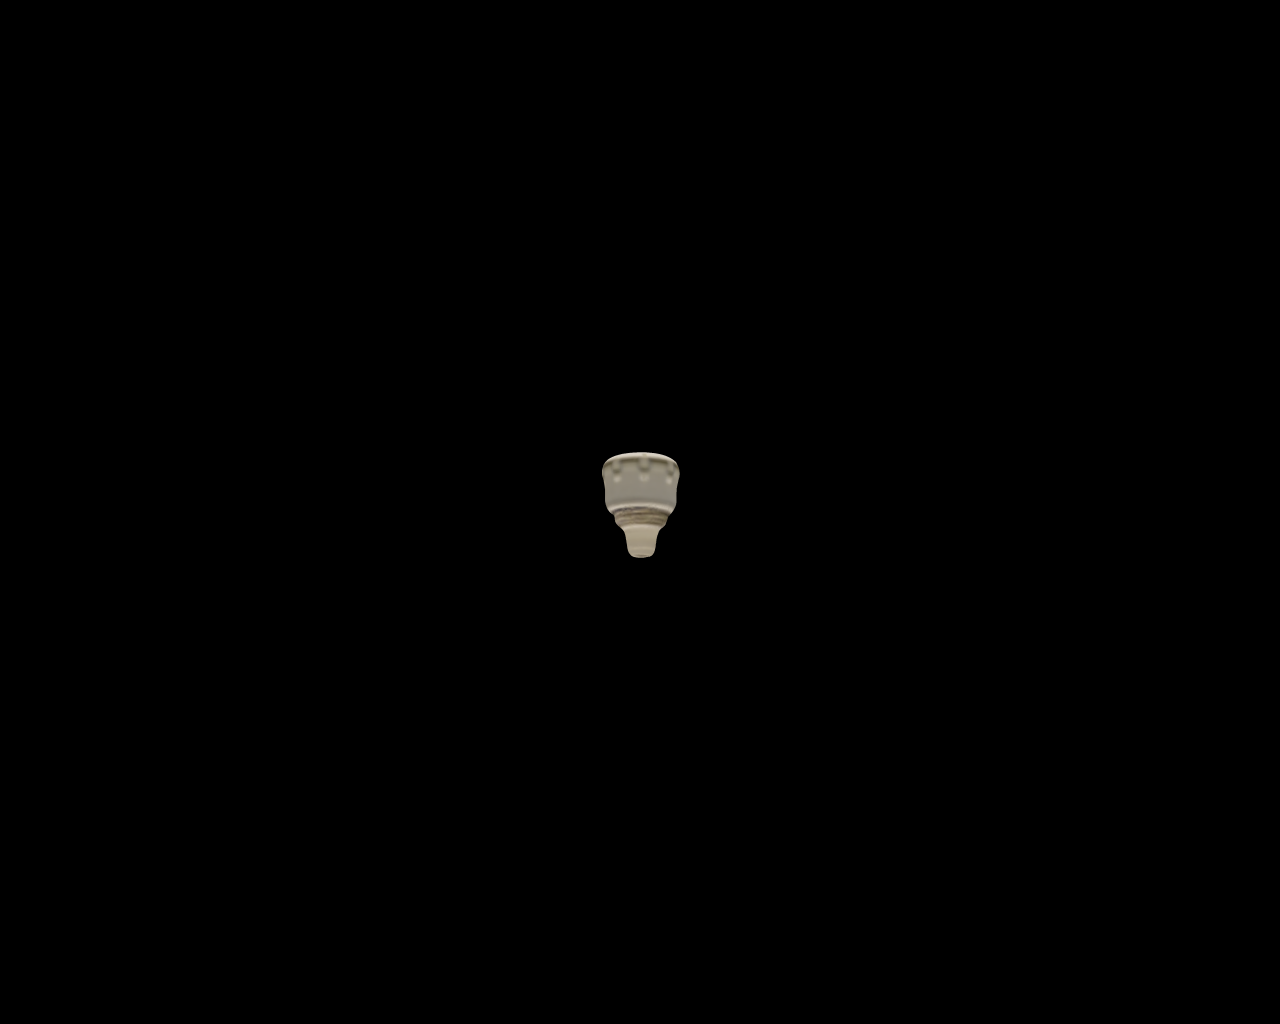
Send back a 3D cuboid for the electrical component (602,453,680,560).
[{"bbox_3d":[0.001,-0.003,0.650,0.048,0.062,0.048,0,-11,0],"label":"electrical component"}]
